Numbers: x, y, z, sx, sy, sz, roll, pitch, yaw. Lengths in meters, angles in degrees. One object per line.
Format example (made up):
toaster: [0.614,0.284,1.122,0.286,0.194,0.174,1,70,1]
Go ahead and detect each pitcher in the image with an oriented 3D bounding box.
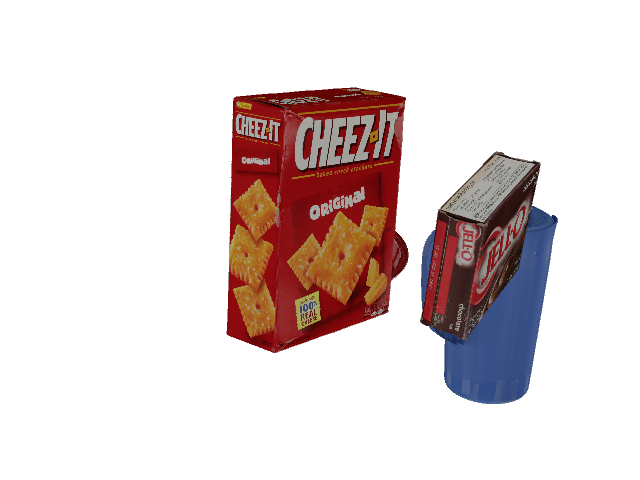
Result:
pitcher: [0.205,0.076,1.321,0.149,0.243,0.144,7,20,14]

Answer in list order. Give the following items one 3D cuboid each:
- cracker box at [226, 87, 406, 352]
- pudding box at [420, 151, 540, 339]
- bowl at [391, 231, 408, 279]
cracker box: [-0.002,-0.023,0.956,0.072,0.214,0.163,17,20,39]
pudding box: [0.110,0.001,0.730,0.039,0.090,0.113,19,33,20]
bowl: [0.011,0.027,1.148,0.162,0.055,0.162,4,32,-3]
